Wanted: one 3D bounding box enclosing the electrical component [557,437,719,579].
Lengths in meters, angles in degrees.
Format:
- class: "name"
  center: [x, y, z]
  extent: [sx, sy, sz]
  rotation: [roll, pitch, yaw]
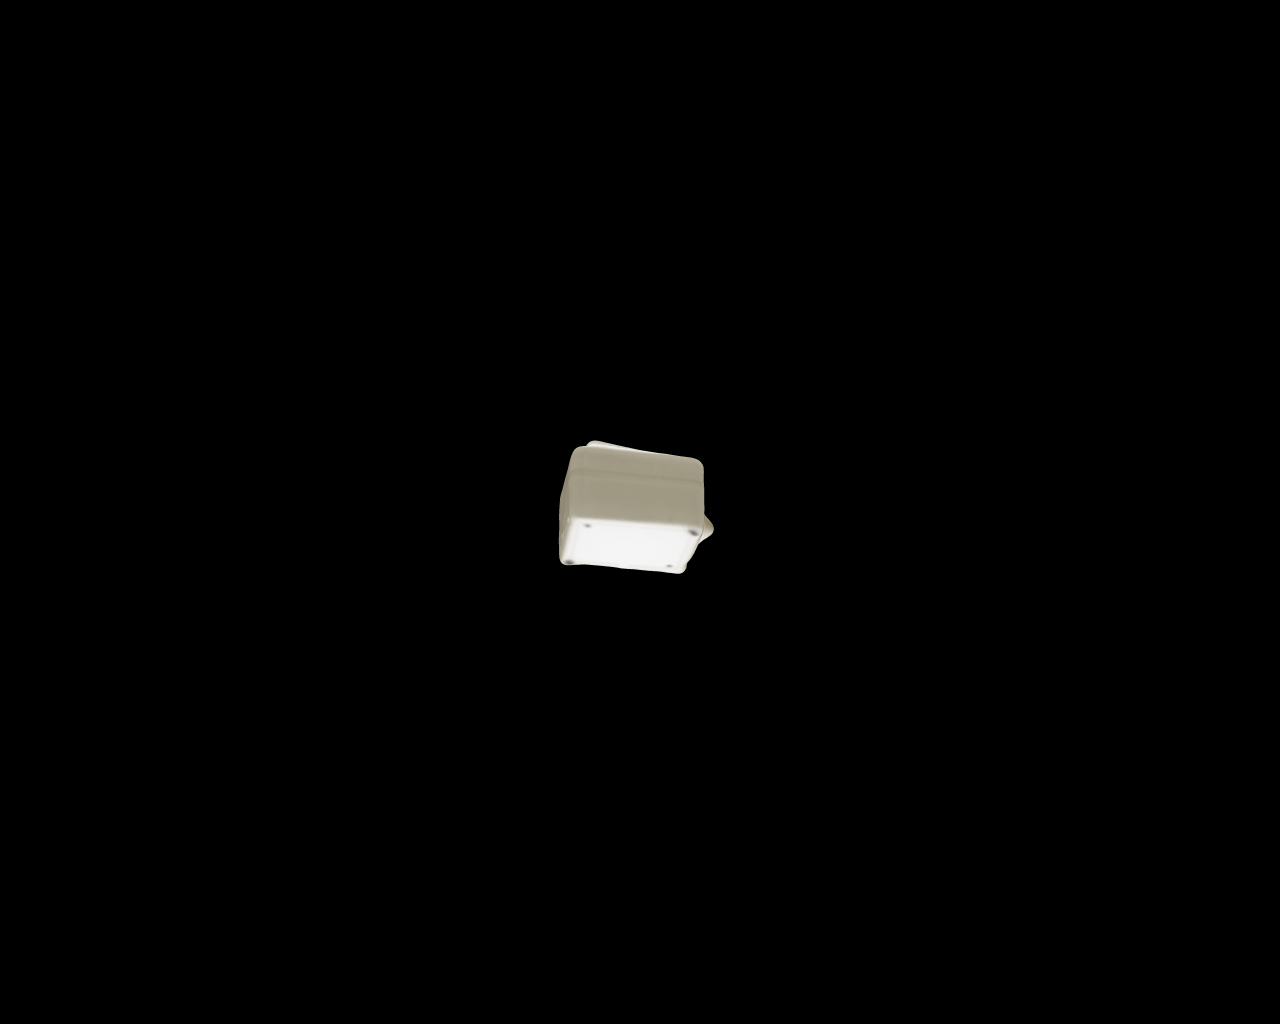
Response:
- class: "electrical component"
  center: [0.001, -0.003, 0.650]
  extent: [0.096, 0.061, 0.061]
  rotation: [6, -32, -9]
